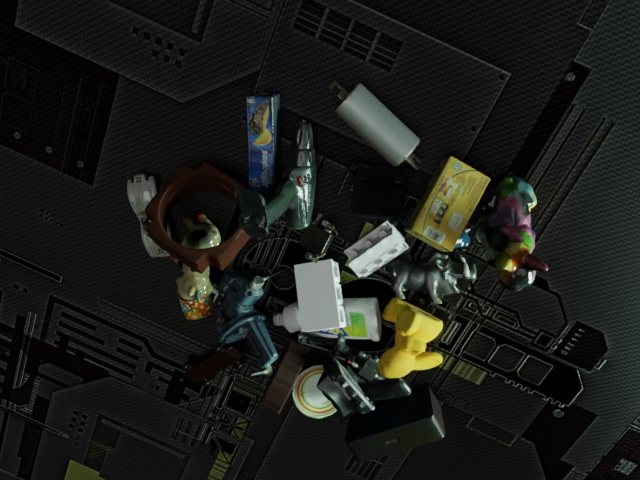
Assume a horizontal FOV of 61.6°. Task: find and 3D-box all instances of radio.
[{"bbox_3d":[0.181,0.442,1.306,0.230,0.131,0.073,-23,107,17],"label":"radio"}]

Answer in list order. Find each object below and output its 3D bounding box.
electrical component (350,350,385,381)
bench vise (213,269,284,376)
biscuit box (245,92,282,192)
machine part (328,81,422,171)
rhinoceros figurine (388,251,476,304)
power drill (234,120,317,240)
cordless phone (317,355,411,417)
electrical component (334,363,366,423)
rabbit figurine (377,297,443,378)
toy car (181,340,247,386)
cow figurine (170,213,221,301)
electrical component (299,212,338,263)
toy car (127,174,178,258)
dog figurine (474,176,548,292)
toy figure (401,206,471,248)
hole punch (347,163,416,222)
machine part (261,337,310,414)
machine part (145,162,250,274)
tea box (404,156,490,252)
[{"bbox_3d":[0.125,0.311,1.322,0.094,0.021,0.063,31,113,-3],"label":"electrical component"},{"bbox_3d":[-0.158,0.194,1.245,0.223,0.129,0.241,-44,66,29],"label":"bench vise"},{"bbox_3d":[-0.117,-0.204,1.129,0.059,0.063,0.202,4,112,9],"label":"biscuit box"},{"bbox_3d":[0.114,-0.229,1.072,0.243,0.079,0.079,41,113,-7],"label":"machine part"},{"bbox_3d":[0.245,0.078,1.183,0.190,0.073,0.112,0,101,12],"label":"rhinoceros figurine"},{"bbox_3d":[-0.082,-0.109,1.093,0.086,0.207,0.231,15,125,25],"label":"power drill"},{"bbox_3d":[0.100,0.317,1.200,0.184,0.089,0.146,-24,110,40],"label":"cordless phone"},{"bbox_3d":[0.052,0.375,1.341,0.134,0.058,0.115,44,110,-10],"label":"electrical component"},{"bbox_3d":[0.196,0.237,1.224,0.162,0.122,0.173,29,89,-33],"label":"rabbit figurine"},{"bbox_3d":[-0.267,0.308,1.359,0.202,0.053,0.089,-34,110,32],"label":"toy car"},{"bbox_3d":[-0.278,0.052,1.230,0.127,0.085,0.194,36,115,30],"label":"cow figurine"},{"bbox_3d":[-0.004,-0.003,1.177,0.078,0.045,0.102,34,90,19],"label":"electrical component"},{"bbox_3d":[-0.386,-0.055,1.239,0.074,0.056,0.201,-7,111,12],"label":"toy car"},{"bbox_3d":[0.374,-0.011,1.042,0.109,0.219,0.191,3,113,5],"label":"dog figurine"},{"bbox_3d":[0.250,-0.021,1.147,0.154,0.058,0.064,26,155,-2],"label":"toy figure"},{"bbox_3d":[0.124,-0.096,1.131,0.142,0.092,0.115,7,83,10],"label":"hole punch"},{"bbox_3d":[-0.083,0.321,1.284,0.056,0.179,0.179,25,114,1],"label":"machine part"},{"bbox_3d":[-0.247,-0.046,1.139,0.201,0.201,0.087,32,158,8],"label":"machine part"},{"bbox_3d":[0.255,-0.071,1.083,0.098,0.068,0.169,31,86,-3],"label":"tea box"}]
